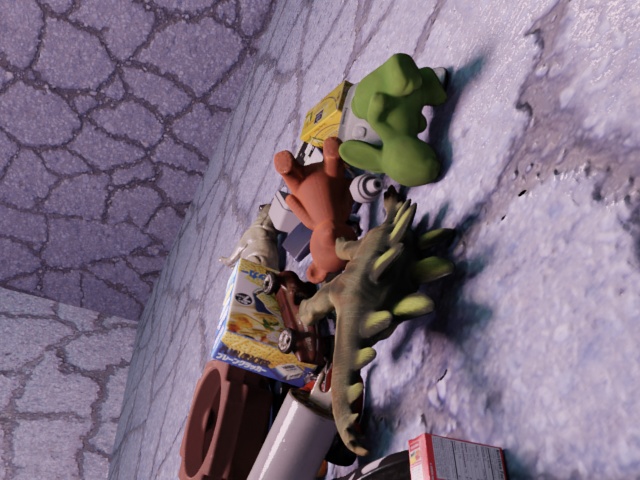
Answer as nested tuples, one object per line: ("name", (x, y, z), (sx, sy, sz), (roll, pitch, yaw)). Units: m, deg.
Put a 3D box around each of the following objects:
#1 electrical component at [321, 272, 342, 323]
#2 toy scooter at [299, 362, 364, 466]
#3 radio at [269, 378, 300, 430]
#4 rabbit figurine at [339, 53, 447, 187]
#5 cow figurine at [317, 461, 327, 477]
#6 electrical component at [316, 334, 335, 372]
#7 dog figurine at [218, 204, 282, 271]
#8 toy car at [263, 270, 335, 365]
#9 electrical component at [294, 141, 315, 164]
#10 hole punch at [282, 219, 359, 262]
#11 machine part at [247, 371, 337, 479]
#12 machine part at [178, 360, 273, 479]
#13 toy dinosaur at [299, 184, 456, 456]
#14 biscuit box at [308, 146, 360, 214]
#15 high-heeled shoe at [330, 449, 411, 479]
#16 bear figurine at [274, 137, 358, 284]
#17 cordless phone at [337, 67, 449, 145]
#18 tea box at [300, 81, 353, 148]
("electrical component", (0.029, 0.085, 0.882), (0.102, 0.045, 0.078), (-126, 30, -68))
("toy scooter", (0.010, 0.228, 0.759), (0.184, 0.075, 0.135), (-10, 63, 62))
("radio", (-0.078, 0.339, 0.882), (0.131, 0.073, 0.229), (-18, 57, 63))
("rabbit figurine", (0.105, -0.151, 0.764), (0.159, 0.121, 0.170), (-21, 76, 28))
("cow figurine", (-0.069, 0.392, 0.740), (0.085, 0.127, 0.195), (-41, 34, 57))
("electrical component", (0.007, 0.199, 0.861), (0.063, 0.021, 0.094), (-30, 46, 59))
("dog figurine", (-0.118, 0.012, 1.240), (0.173, 0.121, 0.190), (31, 83, 35))
("toy car", (-0.032, 0.117, 0.857), (0.053, 0.089, 0.202), (-58, 29, 22))
("electrical component", (-0.015, -0.172, 1.180), (0.114, 0.058, 0.134), (-63, 23, 23))
("hole punch", (-0.002, -0.003, 0.969), (0.115, 0.092, 0.142), (-65, 18, 4))
("machine part", (-0.040, 0.276, 0.664), (0.243, 0.079, 0.079), (-64, 22, 1))
("machine part", (-0.155, 0.303, 0.877), (0.201, 0.087, 0.201), (-27, 48, 62))
("toy dinosaur", (0.065, 0.063, 0.654), (0.198, 0.105, 0.471), (-46, 17, 41))
("biscuit box", (0.027, -0.117, 1.024), (0.059, 0.063, 0.203), (-63, 23, 18))
("high-heeled shoe", (0.057, 0.296, 0.638), (0.248, 0.086, 0.145), (-44, -2, 17))
("bear figurine", (0.006, -0.042, 0.849), (0.131, 0.120, 0.196), (69, -171, -62))
("cordless phone", (0.122, -0.196, 0.862), (0.184, 0.088, 0.146), (-5, 65, 46))
("tea box", (0.041, -0.230, 1.039), (0.170, 0.098, 0.068), (-22, 51, 64))
